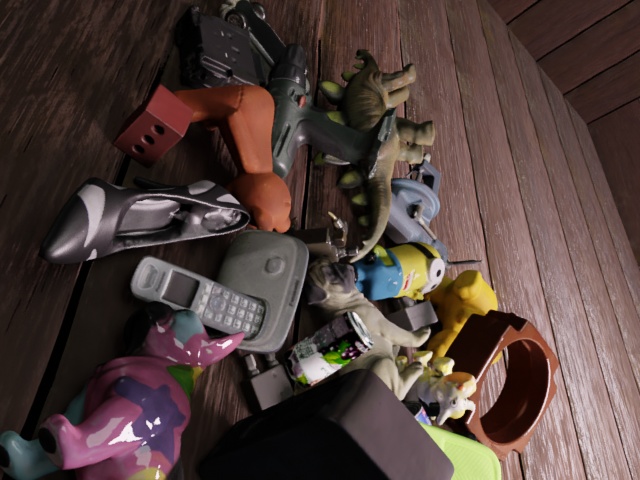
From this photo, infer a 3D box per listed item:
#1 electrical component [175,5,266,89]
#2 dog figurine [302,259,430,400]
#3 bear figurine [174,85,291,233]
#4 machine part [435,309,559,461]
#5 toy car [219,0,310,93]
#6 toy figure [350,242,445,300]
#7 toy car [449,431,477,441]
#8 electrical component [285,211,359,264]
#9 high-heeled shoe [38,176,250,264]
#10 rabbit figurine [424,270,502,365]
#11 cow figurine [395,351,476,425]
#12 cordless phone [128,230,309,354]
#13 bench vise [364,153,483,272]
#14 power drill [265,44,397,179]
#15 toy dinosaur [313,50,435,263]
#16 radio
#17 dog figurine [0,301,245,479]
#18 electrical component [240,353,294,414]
[{"bbox_3d":[-0.145,-0.271,0.809,0.134,0.058,0.115,9,62,-46],"label":"electrical component"},{"bbox_3d":[0.034,0.133,0.730,0.190,0.121,0.172,36,37,-8],"label":"dog figurine"},{"bbox_3d":[-0.107,-0.100,0.713,0.120,0.132,0.195,-31,118,-72],"label":"bear figurine"},{"bbox_3d":[0.285,0.231,0.873,0.201,0.087,0.201,-52,122,-15],"label":"machine part"},{"bbox_3d":[-0.091,-0.319,0.906,0.201,0.056,0.073,51,44,-10],"label":"toy car"},{"bbox_3d":[0.115,0.046,0.848,0.180,0.082,0.089,-6,59,-23],"label":"toy figure"},{"bbox_3d":[0.166,0.333,0.744,0.161,0.109,0.102,-20,105,-64],"label":"toy car"},{"bbox_3d":[-0.003,-0.002,0.767,0.078,0.102,0.045,49,39,-52],"label":"electrical component"},{"bbox_3d":[-0.164,-0.010,0.556,0.145,0.086,0.249,23,25,-3],"label":"high-heeled shoe"},{"bbox_3d":[0.241,0.161,0.948,0.162,0.122,0.173,53,50,-25],"label":"rabbit figurine"},{"bbox_3d":[0.164,0.218,0.762,0.068,0.167,0.098,-11,93,-16],"label":"cow figurine"},{"bbox_3d":[-0.113,0.039,0.611,0.184,0.089,0.146,27,64,-25],"label":"cordless phone"},{"bbox_3d":[0.186,-0.055,0.989,0.223,0.129,0.240,33,56,-19],"label":"bench vise"},{"bbox_3d":[0.008,-0.189,0.817,0.207,0.086,0.232,19,69,1],"label":"power drill"},{"bbox_3d":[0.084,-0.172,0.910,0.199,0.105,0.471,-4,56,-4],"label":"toy dinosaur"},{"bbox_3d":[-0.005,0.216,0.506,0.131,0.229,0.073,52,37,-3],"label":"radio"},{"bbox_3d":[-0.146,0.160,0.483,0.191,0.108,0.219,59,34,0],"label":"dog figurine"},{"bbox_3d":[-0.060,0.175,0.638,0.063,0.021,0.094,-11,74,-52],"label":"electrical component"}]
